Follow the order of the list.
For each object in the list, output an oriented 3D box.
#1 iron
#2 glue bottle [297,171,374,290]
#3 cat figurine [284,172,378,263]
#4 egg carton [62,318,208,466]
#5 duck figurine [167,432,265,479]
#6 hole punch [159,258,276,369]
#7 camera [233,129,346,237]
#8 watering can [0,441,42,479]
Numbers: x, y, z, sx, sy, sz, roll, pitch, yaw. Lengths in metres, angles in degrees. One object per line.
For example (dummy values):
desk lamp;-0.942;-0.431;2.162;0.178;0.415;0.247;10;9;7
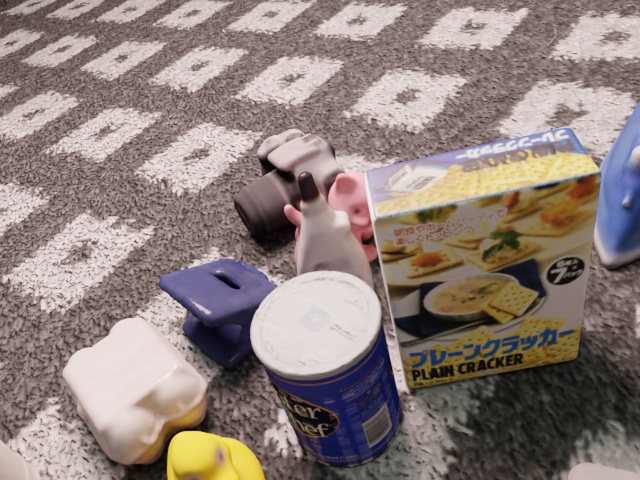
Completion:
iron;0.358;-0.100;0.603;0.118;0.142;0.259;20;52;34
glue bottle;0.005;0.002;0.578;0.078;0.173;0.037;-13;41;3
cat figurine;0.022;-0.032;0.652;0.127;0.118;0.067;-11;41;5
egg carton;-0.181;0.144;0.559;0.107;0.069;0.149;-38;46;-23
duck figurine;-0.095;0.188;0.470;0.078;0.086;0.104;-39;46;-24
hole punch;-0.101;0.061;0.609;0.108;0.091;0.101;28;57;39
camera;-0.049;-0.076;0.736;0.137;0.101;0.142;-31;43;-16
watering can;-0.326;0.180;0.469;0.101;0.194;0.172;-27;42;-12
